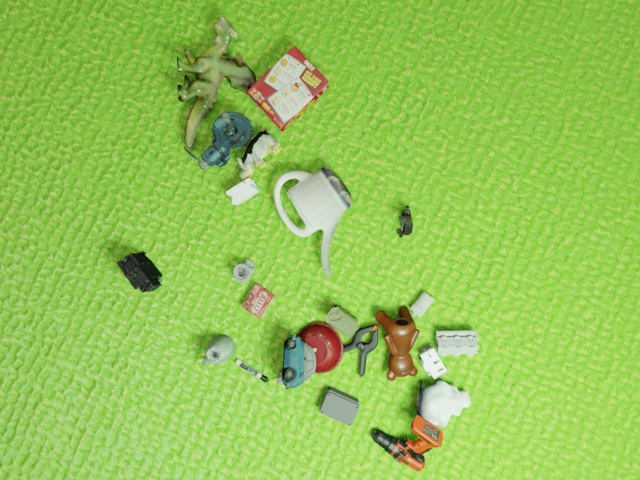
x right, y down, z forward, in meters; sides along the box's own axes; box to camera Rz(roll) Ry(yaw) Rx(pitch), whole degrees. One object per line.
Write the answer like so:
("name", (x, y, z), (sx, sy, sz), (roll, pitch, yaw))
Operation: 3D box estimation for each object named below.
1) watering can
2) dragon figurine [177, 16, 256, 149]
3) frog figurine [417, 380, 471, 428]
("watering can", (0.005, -0.081, 1.610), (0.224, 0.104, 0.349), (-34, 86, 2))
("dragon figurine", (-0.326, -0.503, 1.655), (0.243, 0.123, 0.407), (-2, 98, -4))
("frog figurine", (0.376, 0.500, 1.567), (0.159, 0.121, 0.139), (2, 71, 16))
